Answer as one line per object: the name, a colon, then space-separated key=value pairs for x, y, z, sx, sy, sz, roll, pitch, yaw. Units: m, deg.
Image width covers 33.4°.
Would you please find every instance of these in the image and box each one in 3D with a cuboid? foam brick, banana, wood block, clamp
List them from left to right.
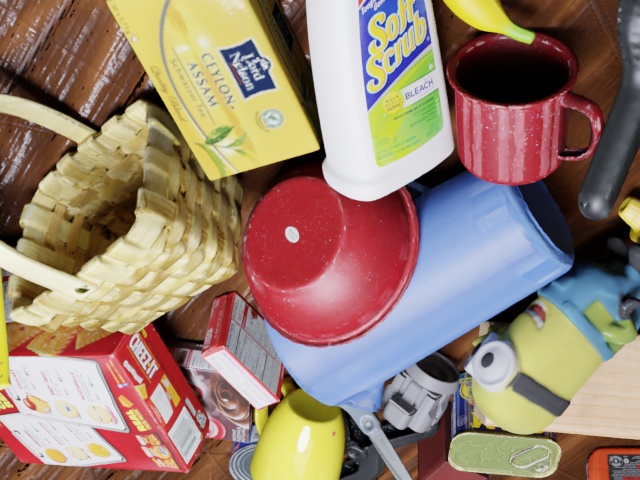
clamp: x=0.032 y=0.196 z=1.089 sx=0.120 sy=0.039 sz=0.172 roll=37 pitch=130 yaw=-1
foam brick: x=0.132 y=0.211 z=1.063 sx=0.053 sy=0.078 sz=0.051 roll=24 pitch=129 yaw=-17
banana: x=0.101 y=-0.219 z=0.715 sx=0.070 sy=0.037 sz=0.198 roll=-8 pitch=129 yaw=9
wood block: x=0.246 y=0.124 z=0.942 sx=0.206 sy=0.091 sz=0.090 roll=4 pitch=88 yaw=3
clamp: x=0.229 y=-0.122 z=0.732 sx=0.036 sy=0.164 sz=0.210 roll=23 pitch=136 yaw=40

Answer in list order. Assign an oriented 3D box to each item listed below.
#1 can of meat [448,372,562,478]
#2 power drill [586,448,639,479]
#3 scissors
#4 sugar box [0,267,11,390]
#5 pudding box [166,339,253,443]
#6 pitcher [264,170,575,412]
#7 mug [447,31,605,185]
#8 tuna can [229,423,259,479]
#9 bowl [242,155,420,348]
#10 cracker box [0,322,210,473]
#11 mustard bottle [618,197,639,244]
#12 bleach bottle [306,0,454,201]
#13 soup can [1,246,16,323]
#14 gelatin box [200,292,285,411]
can of meat: x=0.175 y=0.174 z=1.020 sx=0.102 sy=0.084 sz=0.057 roll=4 pitch=131 yaw=3
power drill: x=0.350 y=0.296 z=1.124 sx=0.184 sy=0.057 sz=0.187 roll=-3 pitch=131 yaw=9
scissors: x=0.053 y=0.149 z=0.982 sx=0.202 sy=0.016 sz=0.096 roll=41 pitch=101 yaw=17
sugar box: x=-0.297 y=0.041 z=0.892 sx=0.048 sy=0.176 sz=0.094 roll=-6 pitch=172 yaw=-32
pudding box: x=-0.112 y=0.152 z=1.066 sx=0.090 sy=0.039 sz=0.113 roll=6 pitch=131 yaw=3
pitcher: x=0.074 y=0.021 z=0.880 sx=0.243 sy=0.145 sz=0.149 roll=-32 pitch=133 yaw=25
mug: x=0.151 y=-0.091 z=0.779 sx=0.117 sy=0.093 sz=0.081 roll=19 pitch=141 yaw=26
tuna can: x=-0.052 y=0.231 z=1.131 sx=0.086 sy=0.033 sz=0.086 roll=4 pitch=132 yaw=4
bowl: x=-0.005 y=0.001 z=0.836 sx=0.162 sy=0.162 sz=0.055 roll=-25 pitch=154 yaw=26
cracker box: x=-0.232 y=0.142 z=1.023 sx=0.214 sy=0.072 sz=0.164 roll=-3 pitch=130 yaw=28
mustard bottle: x=0.327 y=0.022 z=0.871 sx=0.191 sy=0.058 sz=0.096 roll=31 pitch=143 yaw=-5
bleach bottle: x=0.029 y=-0.157 z=0.737 sx=0.102 sy=0.068 sz=0.251 roll=-30 pitch=128 yaw=-22
soup can: x=-0.268 y=0.039 z=0.966 sx=0.102 sy=0.068 sz=0.068 roll=-11 pitch=129 yaw=17
gelatin box: x=-0.070 y=0.103 z=0.994 sx=0.030 sy=0.073 sz=0.089 roll=-26 pitch=124 yaw=26
